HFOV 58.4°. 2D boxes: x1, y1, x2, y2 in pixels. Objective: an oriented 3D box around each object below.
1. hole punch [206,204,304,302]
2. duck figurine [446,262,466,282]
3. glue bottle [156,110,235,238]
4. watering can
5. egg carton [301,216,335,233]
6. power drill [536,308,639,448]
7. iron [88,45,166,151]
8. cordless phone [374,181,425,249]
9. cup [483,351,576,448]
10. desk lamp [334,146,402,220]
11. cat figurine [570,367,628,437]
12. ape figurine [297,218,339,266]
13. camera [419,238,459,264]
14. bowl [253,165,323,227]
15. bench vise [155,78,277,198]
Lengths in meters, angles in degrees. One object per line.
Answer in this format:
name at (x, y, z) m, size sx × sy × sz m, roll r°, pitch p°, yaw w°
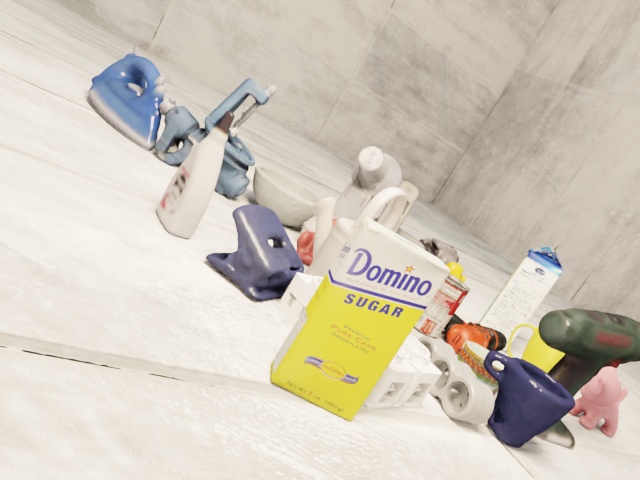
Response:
hole punch at (-0.069, 0.015, 0.729) m, size 0.101 × 0.091 × 0.109 m, roll 35°, pitch 13°, yaw 19°
duck figurine at (0.282, 0.087, 1.285) m, size 0.105 × 0.086 × 0.077 m, roll 24°, pitch 14°, yaw -28°
glue bottle at (-0.156, -0.092, 0.749) m, size 0.037 × 0.173 × 0.078 m, roll 20°, pitch 17°, yaw -42°
watering can at (0.053, 0.004, 0.820) m, size 0.172 × 0.194 × 0.101 m, roll 33°, pitch 13°, yaw 7°
egg carton at (0.039, 0.013, 1.039) m, size 0.150 × 0.069 × 0.107 m, roll 35°, pitch 13°, yaw 18°
power drill at (0.381, 0.192, 0.827) m, size 0.230 × 0.208 × 0.075 m, roll 24°, pitch 14°, yaw -28°
iron at (-0.350, -0.285, 1.118) m, size 0.119 × 0.141 × 0.257 m, roll 18°, pitch 18°, yaw -46°
cordless phone at (0.184, -0.023, 1.252) m, size 0.148 × 0.185 × 0.094 m, roll 28°, pitch 13°, yaw -12°
cup at (0.244, 0.204, 0.722) m, size 0.117 × 0.095 × 0.092 m, roll 34°, pitch 13°, yaw 11°
desk lamp at (0.093, -0.112, 1.316) m, size 0.117 × 0.213 × 0.204 m, roll 34°, pitch 13°, yaw 15°
cat figurine at (0.491, 0.270, 0.993) m, size 0.128 × 0.117 × 0.067 m, roll 23°, pitch 15°, yaw -33°
ape figurine at (0.009, 0.003, 0.955) m, size 0.077 × 0.092 × 0.076 m, roll 38°, pitch 14°, yaw 30°
camera at (0.253, 0.036, 1.380) m, size 0.137 × 0.101 × 0.143 m, roll 26°, pitch 13°, yaw -21°
bowl at (-0.068, -0.075, 1.117) m, size 0.167 × 0.074 × 0.167 m, roll 30°, pitch 13°, yaw -7°
bench vise at (-0.187, -0.211, 1.031) m, size 0.208 × 0.219 × 0.121 m, roll 28°, pitch 13°, yaw -15°
